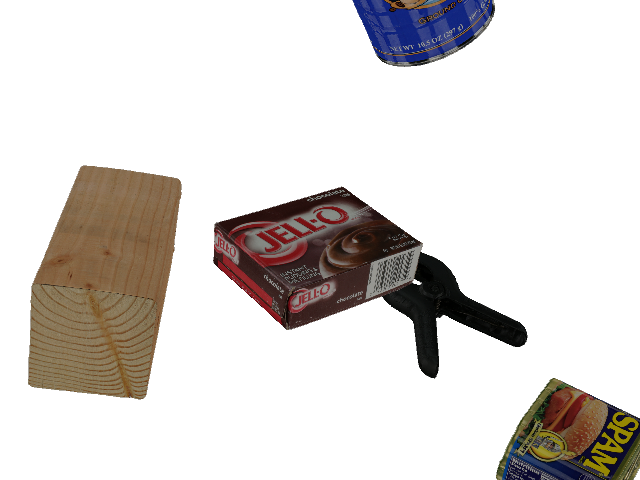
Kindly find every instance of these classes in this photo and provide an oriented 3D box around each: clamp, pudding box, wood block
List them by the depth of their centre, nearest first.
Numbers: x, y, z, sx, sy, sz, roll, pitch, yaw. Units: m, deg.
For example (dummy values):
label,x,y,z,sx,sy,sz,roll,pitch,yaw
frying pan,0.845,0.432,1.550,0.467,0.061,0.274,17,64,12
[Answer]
label,x,y,z,sx,sy,sz,roll,pitch,yaw
pudding box,-0.003,0.009,0.721,0.113,0.039,0.090,-16,39,-35
wood block,-0.168,0.026,0.859,0.090,0.091,0.206,8,27,-6
clamp,0.121,0.061,1.051,0.120,0.039,0.171,-4,44,-25

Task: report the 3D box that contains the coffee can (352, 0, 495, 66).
label,x,y,z,sx,sy,sz,roll,pitch,yaw
coffee can,0.063,-0.219,0.812,0.103,0.102,0.140,0,-44,34

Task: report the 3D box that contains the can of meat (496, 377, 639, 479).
label,x,y,z,sx,sy,sz,roll,pitch,yaw
can of meat,0.190,0.158,0.795,0.084,0.057,0.101,25,41,25
